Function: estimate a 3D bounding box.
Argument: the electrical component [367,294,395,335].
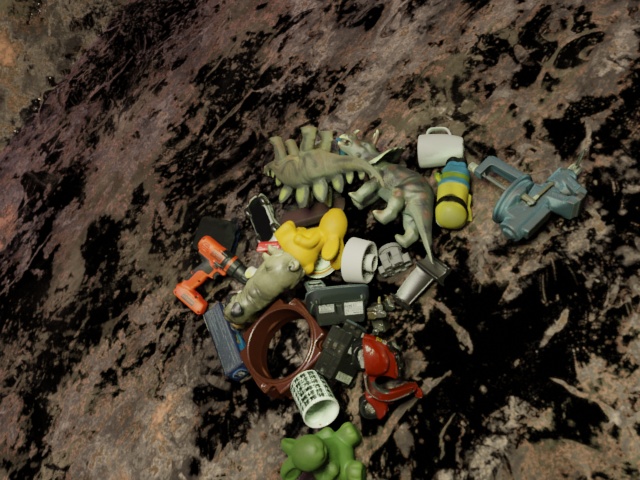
[{"bbox_3d":[0.136,0.163,1.185,0.045,0.102,0.078,-23,80,22],"label":"electrical component"}]

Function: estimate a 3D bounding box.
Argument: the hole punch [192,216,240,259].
[{"bbox_3d":[-0.293,0.004,1.548,0.116,0.092,0.142,12,66,6],"label":"hole punch"}]

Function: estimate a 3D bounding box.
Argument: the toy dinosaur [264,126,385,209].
[{"bbox_3d":[-0.014,-0.179,1.347,0.472,0.105,0.198,0,92,52],"label":"toy dinosaur"}]

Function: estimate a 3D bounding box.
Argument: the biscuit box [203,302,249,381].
[{"bbox_3d":[-0.233,0.258,1.373,0.063,0.059,0.203,-36,51,8],"label":"biscuit box"}]

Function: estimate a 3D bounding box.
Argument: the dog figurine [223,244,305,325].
[{"bbox_3d":[-0.136,0.121,1.273,0.121,0.172,0.190,40,64,-2],"label":"dog figurine"}]

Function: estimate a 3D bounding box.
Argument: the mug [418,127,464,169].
[{"bbox_3d":[0.299,-0.228,1.318,0.107,0.080,0.109,2,59,19],"label":"mug"}]

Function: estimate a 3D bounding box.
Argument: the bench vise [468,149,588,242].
[{"bbox_3d":[0.430,-0.116,1.145,0.223,0.128,0.241,-48,57,0],"label":"bench vise"}]

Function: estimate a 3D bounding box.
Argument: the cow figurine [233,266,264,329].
[{"bbox_3d":[-0.162,0.155,1.387,0.098,0.068,0.167,9,70,27],"label":"cow figurine"}]

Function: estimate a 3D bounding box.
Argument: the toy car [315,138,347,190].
[{"bbox_3d":[0.023,-0.219,1.459,0.109,0.102,0.161,-8,62,26],"label":"toy car"}]

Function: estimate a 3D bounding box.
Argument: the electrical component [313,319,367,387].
[{"bbox_3d":[0.054,0.244,1.173,0.058,0.114,0.134,21,77,33],"label":"electrical component"}]

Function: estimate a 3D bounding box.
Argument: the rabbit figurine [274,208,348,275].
[{"bbox_3d":[-0.003,-0.004,1.315,0.173,0.121,0.162,-37,57,6],"label":"rabbit figurine"}]

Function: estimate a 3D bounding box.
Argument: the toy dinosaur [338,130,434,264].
[{"bbox_3d":[0.194,-0.116,1.296,0.192,0.131,0.405,-47,57,1],"label":"toy dinosaur"}]

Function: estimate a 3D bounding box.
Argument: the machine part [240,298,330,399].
[{"bbox_3d":[-0.076,0.254,1.265,0.201,0.087,0.202,-45,49,2],"label":"machine part"}]

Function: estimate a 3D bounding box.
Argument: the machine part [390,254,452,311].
[{"bbox_3d":[0.224,0.096,1.203,0.139,0.039,0.084,-44,56,0],"label":"machine part"}]

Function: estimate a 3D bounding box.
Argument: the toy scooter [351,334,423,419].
[{"bbox_3d":[0.139,0.279,1.106,0.135,0.075,0.183,-7,96,14],"label":"toy scooter"}]

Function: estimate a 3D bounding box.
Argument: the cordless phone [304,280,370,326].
[{"bbox_3d":[0.033,0.127,1.272,0.147,0.088,0.184,-5,12,-8],"label":"cordless phone"}]

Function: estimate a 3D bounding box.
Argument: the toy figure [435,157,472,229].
[{"bbox_3d":[0.303,-0.109,1.235,0.082,0.089,0.180,-3,65,36],"label":"toy figure"}]

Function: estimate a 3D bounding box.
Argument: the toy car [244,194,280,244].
[{"bbox_3d":[-0.155,-0.048,1.501,0.073,0.056,0.202,-39,50,16],"label":"toy car"}]

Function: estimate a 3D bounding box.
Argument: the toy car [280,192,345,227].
[{"bbox_3d":[-0.018,-0.065,1.428,0.202,0.053,0.089,-15,47,28],"label":"toy car"}]

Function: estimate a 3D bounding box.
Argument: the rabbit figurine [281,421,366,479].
[{"bbox_3d":[-0.006,0.422,1.074,0.159,0.170,0.121,-14,58,23],"label":"rabbit figurine"}]
